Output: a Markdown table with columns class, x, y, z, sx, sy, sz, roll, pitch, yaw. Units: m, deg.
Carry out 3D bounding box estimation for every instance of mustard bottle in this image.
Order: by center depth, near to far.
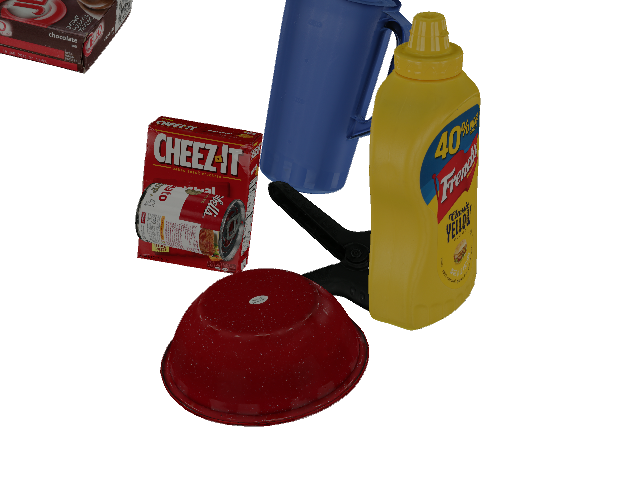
| class | x | y | z | sx | sy | sz | roll | pitch | yaw |
| --- | --- | --- | --- | --- | --- | --- | --- | --- | --- |
| mustard bottle | 0.066 | -0.046 | 0.665 | 0.058 | 0.192 | 0.096 | 16 | 33 | 31 |

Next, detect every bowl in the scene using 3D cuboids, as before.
| class | x | y | z | sx | sy | sz | roll | pitch | yaw |
| --- | --- | --- | --- | --- | --- | --- | --- | --- | --- |
| bowl | -0.044 | 0.068 | 0.811 | 0.162 | 0.055 | 0.162 | -3 | 31 | 2 |

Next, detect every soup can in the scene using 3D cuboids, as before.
| class | x | y | z | sx | sy | sz | roll | pitch | yaw |
| --- | --- | --- | --- | --- | --- | --- | --- | --- | --- |
| soup can | -0.141 | -0.021 | 1.158 | 0.102 | 0.068 | 0.068 | 12 | 3 | 15 |

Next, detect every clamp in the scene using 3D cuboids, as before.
| class | x | y | z | sx | sy | sz | roll | pitch | yaw |
| --- | --- | --- | --- | --- | --- | --- | --- | --- | --- |
| clamp | 0.025 | 0.030 | 1.021 | 0.210 | 0.164 | 0.036 | 17 | -38 | 7 |

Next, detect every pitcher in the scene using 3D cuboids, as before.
| class | x | y | z | sx | sy | sz | roll | pitch | yaw |
| --- | --- | --- | --- | --- | --- | --- | --- | --- | --- |
| pitcher | 0.011 | -0.178 | 1.250 | 0.145 | 0.243 | 0.149 | 8 | 23 | -13 |

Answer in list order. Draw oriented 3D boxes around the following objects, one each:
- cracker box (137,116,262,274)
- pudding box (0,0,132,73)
| class | x | y | z | sx | sy | sz | roll | pitch | yaw |
| --- | --- | --- | --- | --- | --- | --- | --- | --- | --- |
| cracker box | -0.184 | -0.066 | 1.615 | 0.164 | 0.214 | 0.072 | 10 | 20 | 6 |
| pudding box | -0.202 | -0.177 | 0.817 | 0.090 | 0.039 | 0.113 | 14 | 36 | 3 |
